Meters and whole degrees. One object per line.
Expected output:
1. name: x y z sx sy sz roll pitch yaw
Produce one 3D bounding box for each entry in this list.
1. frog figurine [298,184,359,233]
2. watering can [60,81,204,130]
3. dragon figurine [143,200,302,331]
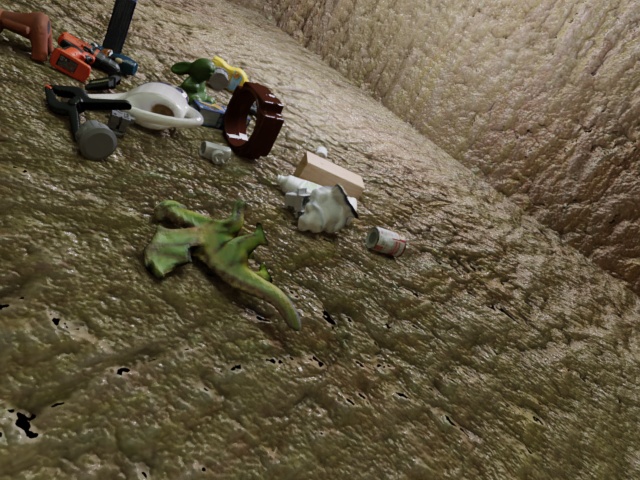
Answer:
1. frog figurine: 0.004 -0.070 1.398 0.124 0.160 0.134 42 -20 48
2. watering can: -0.488 -0.371 1.394 0.347 0.102 0.229 10 26 -13
3. dragon figurine: -0.217 0.039 1.001 0.244 0.119 0.418 -8 41 -29
